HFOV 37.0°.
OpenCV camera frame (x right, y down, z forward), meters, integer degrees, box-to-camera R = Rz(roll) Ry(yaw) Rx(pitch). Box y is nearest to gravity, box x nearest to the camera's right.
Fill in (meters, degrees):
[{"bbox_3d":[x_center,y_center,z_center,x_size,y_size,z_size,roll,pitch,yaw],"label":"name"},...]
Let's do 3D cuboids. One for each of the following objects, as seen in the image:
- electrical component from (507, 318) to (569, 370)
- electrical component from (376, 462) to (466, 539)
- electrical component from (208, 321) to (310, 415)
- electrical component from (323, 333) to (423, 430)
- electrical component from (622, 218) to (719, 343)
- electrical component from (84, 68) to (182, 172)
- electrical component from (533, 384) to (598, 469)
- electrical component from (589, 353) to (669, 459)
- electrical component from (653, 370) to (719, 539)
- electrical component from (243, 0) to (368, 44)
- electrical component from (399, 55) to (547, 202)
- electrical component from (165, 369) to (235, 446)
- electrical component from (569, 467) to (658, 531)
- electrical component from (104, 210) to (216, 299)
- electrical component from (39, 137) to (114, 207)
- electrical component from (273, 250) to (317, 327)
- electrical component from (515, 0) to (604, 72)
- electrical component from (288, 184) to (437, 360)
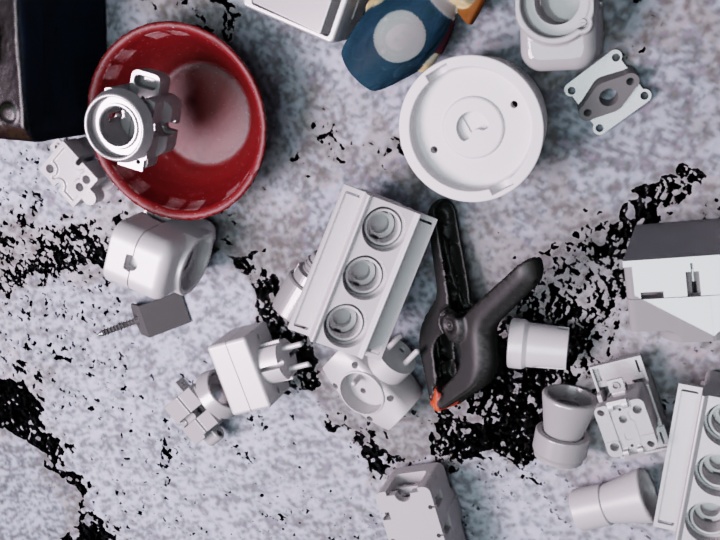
[{"bbox_3d":[0.142,0.060,0.856,0.046,0.040,0.040,5,108,12],"label":"electrical component"},{"bbox_3d":[0.055,0.216,0.924,0.050,0.056,0.089,-12,101,22],"label":"electrical component"},{"bbox_3d":[-0.080,0.081,0.935,0.077,0.047,0.065,-16,100,23],"label":"electrical component"},{"bbox_3d":[0.020,0.082,0.898,0.077,0.044,0.079,43,127,3],"label":"electrical component"},{"bbox_3d":[0.286,0.002,0.751,0.186,0.105,0.060,-4,104,20],"label":"electrical component"},{"bbox_3d":[-0.179,-0.115,0.843,0.058,0.057,0.078,18,111,13],"label":"electrical component"},{"bbox_3d":[0.164,0.125,0.864,0.045,0.045,0.055,13,110,15],"label":"electrical component"},{"bbox_3d":[0.209,0.111,0.834,0.042,0.064,0.081,-17,100,24],"label":"electrical component"},{"bbox_3d":[0.275,0.144,0.821,0.079,0.063,0.121,10,109,16],"label":"electrical component"},{"bbox_3d":[-0.045,-0.220,0.824,0.096,0.061,0.061,26,113,11],"label":"electrical component"},{"bbox_3d":[0.089,-0.110,0.811,0.108,0.060,0.108,5,108,18],"label":"electrical component"},{"bbox_3d":[-0.137,0.120,0.968,0.055,0.048,0.066,-40,90,32],"label":"electrical component"},{"bbox_3d":[0.204,0.189,0.873,0.065,0.044,0.044,-20,98,28],"label":"electrical component"},{"bbox_3d":[-0.164,-0.015,0.909,0.059,0.095,0.053,23,112,12],"label":"electrical component"},{"bbox_3d":[-0.238,-0.088,0.935,0.066,0.055,0.048,48,115,1],"label":"electrical component"},{"bbox_3d":[-0.042,0.012,0.905,0.040,0.040,0.078,34,114,7],"label":"electrical component"},{"bbox_3d":[0.143,-0.192,0.768,0.054,0.059,0.095,1,106,19],"label":"electrical component"},{"bbox_3d":[0.000,0.000,0.854,0.079,0.063,0.121,20,99,-12],"label":"electrical component"}]
